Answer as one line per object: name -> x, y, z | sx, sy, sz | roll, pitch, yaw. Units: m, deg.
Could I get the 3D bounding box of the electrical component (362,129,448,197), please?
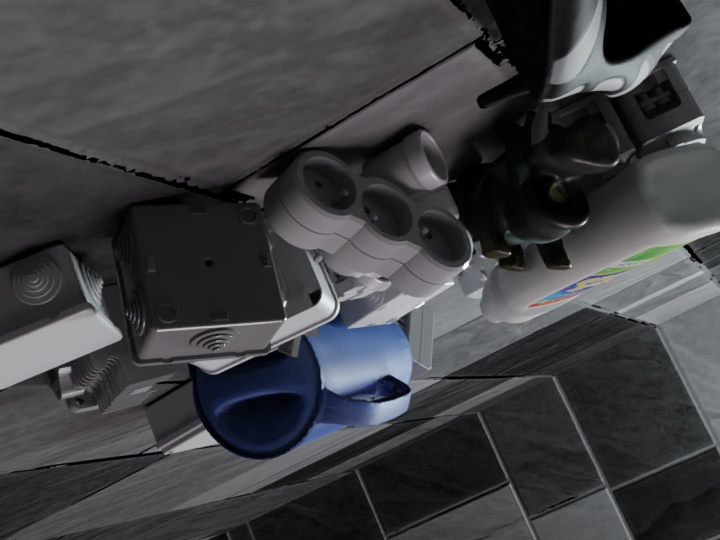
electrical component -> 0.030, -0.067, 0.721 | 0.046, 0.040, 0.040 | -24, 167, 23

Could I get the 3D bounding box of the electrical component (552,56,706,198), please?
electrical component -> 0.213, -0.092, 0.879 | 0.105, 0.060, 0.186 | -25, 166, 5

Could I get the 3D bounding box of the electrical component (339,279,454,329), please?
electrical component -> 0.029, 0.014, 1.002 | 0.100, 0.048, 0.100 | -33, 165, 27

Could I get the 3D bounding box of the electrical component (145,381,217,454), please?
electrical component -> -0.156, 0.149, 1.167 | 0.109, 0.056, 0.109 | -31, 164, 28

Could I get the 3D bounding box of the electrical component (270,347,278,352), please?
electrical component -> -0.084, 0.038, 0.884 | 0.048, 0.055, 0.066 | -29, 165, 20

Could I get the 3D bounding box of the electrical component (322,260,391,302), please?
electrical component -> 0.000, 0.000, 0.905 | 0.066, 0.048, 0.055 | -10, 168, -44

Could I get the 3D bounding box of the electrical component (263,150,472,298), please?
electrical component -> -0.003, -0.021, 0.707 | 0.138, 0.052, 0.074 | 24, 139, -24

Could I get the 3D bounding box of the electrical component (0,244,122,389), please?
electrical component -> -0.206, 0.030, 0.671 | 0.100, 0.048, 0.099 | -23, 166, -5

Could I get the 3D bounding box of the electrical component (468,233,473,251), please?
electrical component -> 0.082, -0.021, 0.969 | 0.040, 0.040, 0.078 | -26, 166, 9

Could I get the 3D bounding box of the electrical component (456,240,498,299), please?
electrical component -> 0.123, -0.008, 1.068 | 0.066, 0.047, 0.077 | -29, 165, 20

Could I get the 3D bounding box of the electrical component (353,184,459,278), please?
electrical component -> 0.018, -0.033, 0.777 | 0.096, 0.061, 0.061 | -22, 166, -8

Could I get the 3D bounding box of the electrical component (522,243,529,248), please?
electrical component -> 0.194, -0.041, 1.038 | 0.054, 0.059, 0.095 | -17, 164, -26

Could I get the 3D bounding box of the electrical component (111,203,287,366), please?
electrical component -> -0.098, 0.006, 0.656 | 0.100, 0.099, 0.048 | -3, 154, -26

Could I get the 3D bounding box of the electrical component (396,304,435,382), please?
electrical component -> 0.037, 0.068, 1.172 | 0.076, 0.083, 0.047 | 33, 133, -26

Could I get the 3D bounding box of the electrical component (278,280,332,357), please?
electrical component -> -0.061, 0.024, 0.836 | 0.064, 0.081, 0.042 | 11, 177, -18

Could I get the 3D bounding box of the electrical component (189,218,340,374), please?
electrical component -> -0.080, 0.018, 0.774 | 0.113, 0.078, 0.057 | -25, 163, 5

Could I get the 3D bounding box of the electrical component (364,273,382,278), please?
electrical component -> 0.022, -0.029, 0.845 | 0.044, 0.044, 0.065 | -9, 154, -46
